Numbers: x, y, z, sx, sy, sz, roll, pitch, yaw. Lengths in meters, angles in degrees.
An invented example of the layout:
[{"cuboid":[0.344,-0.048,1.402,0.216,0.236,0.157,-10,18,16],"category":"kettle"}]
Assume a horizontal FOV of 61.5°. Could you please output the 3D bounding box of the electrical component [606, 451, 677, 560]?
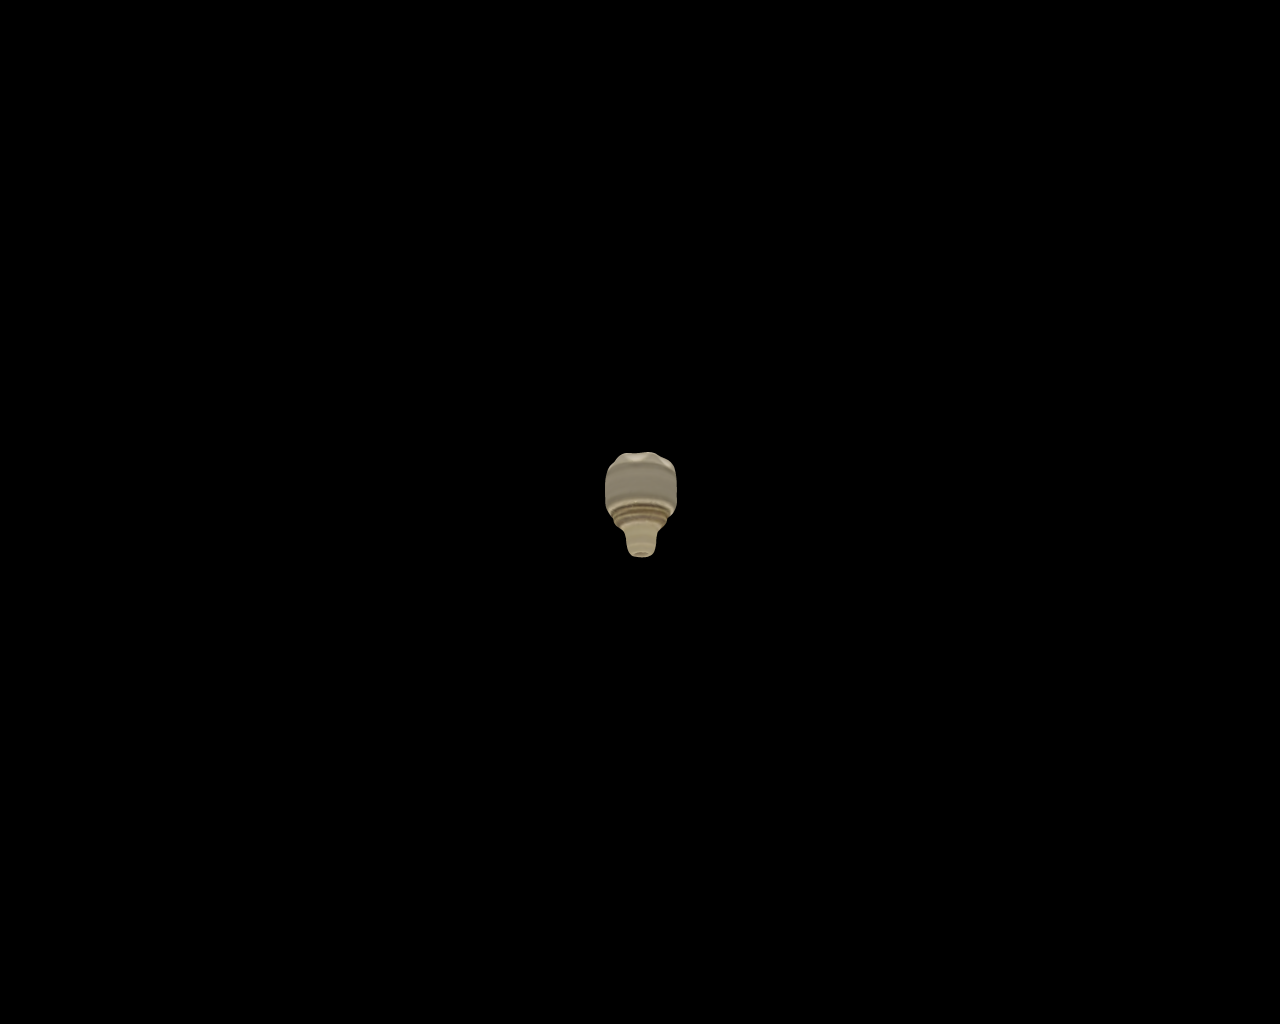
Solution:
[{"cuboid":[0.001,-0.003,0.650,0.043,0.062,0.043,0,-20,0],"category":"electrical component"}]
